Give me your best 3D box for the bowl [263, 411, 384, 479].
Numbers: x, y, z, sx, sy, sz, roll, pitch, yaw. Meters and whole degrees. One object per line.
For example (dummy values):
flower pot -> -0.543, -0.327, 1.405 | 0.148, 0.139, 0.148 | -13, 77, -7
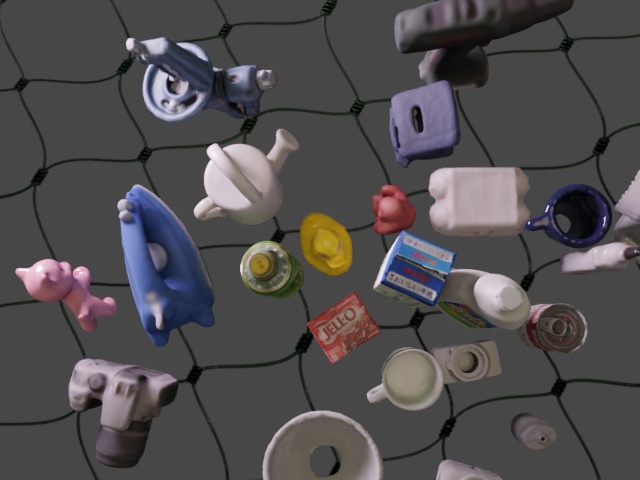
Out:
bowl -> 0.005, 0.326, 0.823 | 0.167, 0.075, 0.167 | 0, 83, 3

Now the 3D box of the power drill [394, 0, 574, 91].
power drill -> 0.219, -0.292, 0.826 | 0.229, 0.208, 0.075 | -7, 82, 2

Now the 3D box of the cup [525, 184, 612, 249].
cup -> 0.352, -0.026, 0.843 | 0.117, 0.095, 0.092 | -12, 82, 1

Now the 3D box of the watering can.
watering can -> -0.109, -0.092, 0.822 | 0.101, 0.194, 0.173 | 29, 85, 6

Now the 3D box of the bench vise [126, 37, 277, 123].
bench vise -> -0.177, -0.249, 0.832 | 0.207, 0.220, 0.121 | -20, 82, 0

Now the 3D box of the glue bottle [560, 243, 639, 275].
glue bottle -> 0.400, 0.025, 0.794 | 0.078, 0.173, 0.037 | -6, 82, 2

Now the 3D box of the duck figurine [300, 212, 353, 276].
duck figurine -> 0.008, 0.003, 0.859 | 0.077, 0.086, 0.104 | -30, 82, -1

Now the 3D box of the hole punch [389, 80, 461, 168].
hole punch -> 0.157, -0.176, 0.873 | 0.101, 0.091, 0.109 | -8, 82, 2

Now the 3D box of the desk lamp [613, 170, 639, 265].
desk lamp -> 0.490, -0.035, 0.778 | 0.203, 0.213, 0.118 | 38, 86, 7

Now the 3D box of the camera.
camera -> -0.297, 0.253, 0.832 | 0.143, 0.101, 0.137 | 12, 83, 4

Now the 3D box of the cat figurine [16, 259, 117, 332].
cat figurine -> -0.380, 0.077, 0.850 | 0.067, 0.118, 0.127 | -45, 83, -3

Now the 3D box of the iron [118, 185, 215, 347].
iron -> -0.250, 0.023, 0.840 | 0.118, 0.141, 0.258 | -23, 82, 0

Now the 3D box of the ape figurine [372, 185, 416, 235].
ape figurine -> 0.107, -0.044, 0.857 | 0.076, 0.092, 0.078 | 31, 85, 6

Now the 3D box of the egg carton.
egg carton -> 0.240, -0.057, 0.865 | 0.150, 0.069, 0.107 | -1, 82, 2
